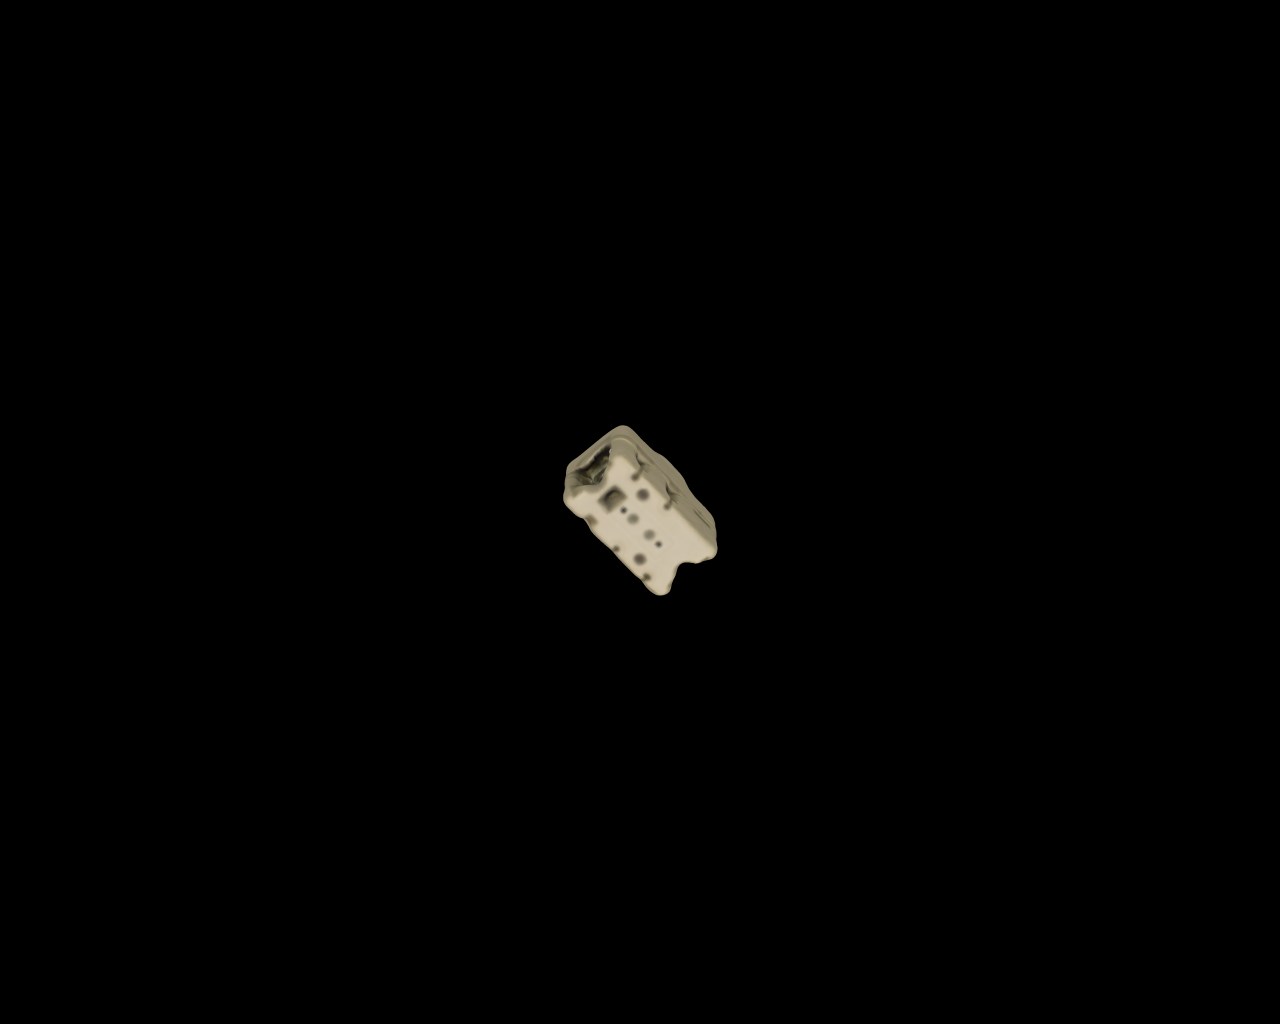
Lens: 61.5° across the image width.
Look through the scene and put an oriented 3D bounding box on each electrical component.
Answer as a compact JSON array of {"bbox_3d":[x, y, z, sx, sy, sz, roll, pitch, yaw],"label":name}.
[{"bbox_3d":[0.001,-0.003,0.650,0.050,0.089,0.056,-38,20,16],"label":"electrical component"}]
